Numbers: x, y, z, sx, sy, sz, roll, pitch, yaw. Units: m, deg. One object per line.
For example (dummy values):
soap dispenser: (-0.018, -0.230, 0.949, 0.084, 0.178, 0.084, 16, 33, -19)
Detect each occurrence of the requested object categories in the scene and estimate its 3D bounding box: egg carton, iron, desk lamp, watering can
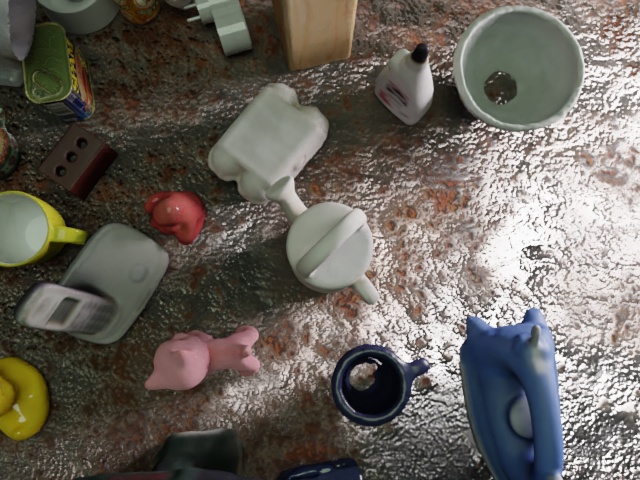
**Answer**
egg carton: (-0.065, -0.123, 0.737, 0.107, 0.069, 0.150, 38, 84, 4)
iron: (0.246, 0.212, 0.666, 0.118, 0.141, 0.258, -8, 83, -2)
desk lamp: (-0.415, -0.263, 0.674, 0.203, 0.213, 0.118, 4, 83, 0)
watering can: (0.004, 0.004, 0.660, 0.173, 0.194, 0.101, 27, 83, 2)

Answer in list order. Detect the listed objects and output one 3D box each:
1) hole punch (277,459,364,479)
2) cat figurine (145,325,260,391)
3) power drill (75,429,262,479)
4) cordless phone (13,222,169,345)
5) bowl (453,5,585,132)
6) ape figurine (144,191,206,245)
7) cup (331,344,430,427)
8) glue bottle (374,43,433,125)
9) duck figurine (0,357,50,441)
hole punch: (0.004, 0.318, 0.674, 0.108, 0.091, 0.101, -10, 83, -2)
cat figurine: (-0.139, 0.140, 0.679, 0.128, 0.117, 0.067, -8, 83, -2)
power drill: (-0.140, 0.264, 0.618, 0.229, 0.208, 0.076, -6, 83, -2)
cordless phone: (-0.259, 0.047, 0.654, 0.094, 0.185, 0.148, 29, 83, 3)
bowl: (0.250, -0.214, 0.751, 0.167, 0.074, 0.167, 0, 83, -1)
ape figurine: (-0.182, -0.032, 0.712, 0.076, 0.092, 0.078, -28, 84, -4)
cup: (0.070, 0.165, 0.692, 0.118, 0.095, 0.092, -20, 84, -3)
glue bottle: (0.109, -0.198, 0.697, 0.078, 0.173, 0.037, 40, 84, 4)
duck figurine: (-0.378, 0.193, 0.684, 0.077, 0.086, 0.104, -27, 84, -4)
